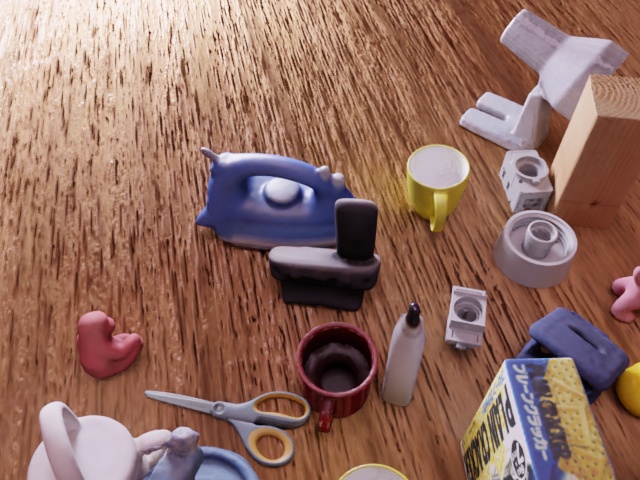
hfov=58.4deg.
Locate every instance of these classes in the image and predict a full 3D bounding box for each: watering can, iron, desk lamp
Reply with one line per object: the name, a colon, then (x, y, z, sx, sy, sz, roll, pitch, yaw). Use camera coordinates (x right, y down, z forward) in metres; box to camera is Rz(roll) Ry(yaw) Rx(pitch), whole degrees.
watering can: (-0.229, 0.226, 0.546, 0.100, 0.194, 0.173, 36, 60, 25)
iron: (-0.046, -0.068, 0.811, 0.258, 0.141, 0.118, 5, 52, 4)
desk lamp: (0.344, -0.241, 0.900, 0.202, 0.214, 0.118, 32, 58, 23)

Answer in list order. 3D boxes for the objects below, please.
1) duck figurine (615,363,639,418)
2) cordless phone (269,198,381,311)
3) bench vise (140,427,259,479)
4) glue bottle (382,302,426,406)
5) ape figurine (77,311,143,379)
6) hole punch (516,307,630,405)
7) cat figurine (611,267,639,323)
duck figurine: (0.405, 0.164, 0.662, 0.104, 0.086, 0.077, 1, 52, 1)
cordless phone: (0.007, 0.003, 0.727, 0.147, 0.185, 0.094, 2, 52, 2)
bench vise: (-0.114, 0.266, 0.498, 0.121, 0.220, 0.207, 0, 52, 0)
glue bottle: (0.097, 0.119, 0.643, 0.037, 0.173, 0.078, 10, 52, 9)
ape figurine: (-0.264, 0.120, 0.695, 0.077, 0.092, 0.076, 28, 57, 21)
hole punch: (0.304, 0.132, 0.684, 0.101, 0.091, 0.108, -35, 59, -24)
cat figurine: (0.453, 0.059, 0.724, 0.127, 0.118, 0.067, 10, 52, 9)
